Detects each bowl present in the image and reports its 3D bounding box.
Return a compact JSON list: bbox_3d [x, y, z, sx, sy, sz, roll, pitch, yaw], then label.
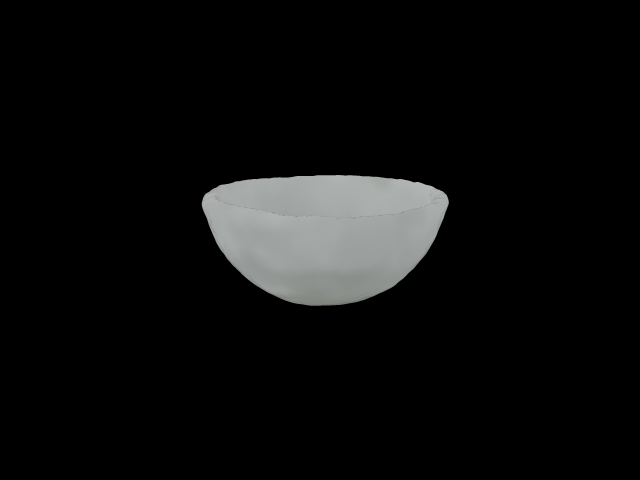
[{"bbox_3d":[0.004,0.001,0.400,0.167,0.075,0.167,0,15,0],"label":"bowl"}]
